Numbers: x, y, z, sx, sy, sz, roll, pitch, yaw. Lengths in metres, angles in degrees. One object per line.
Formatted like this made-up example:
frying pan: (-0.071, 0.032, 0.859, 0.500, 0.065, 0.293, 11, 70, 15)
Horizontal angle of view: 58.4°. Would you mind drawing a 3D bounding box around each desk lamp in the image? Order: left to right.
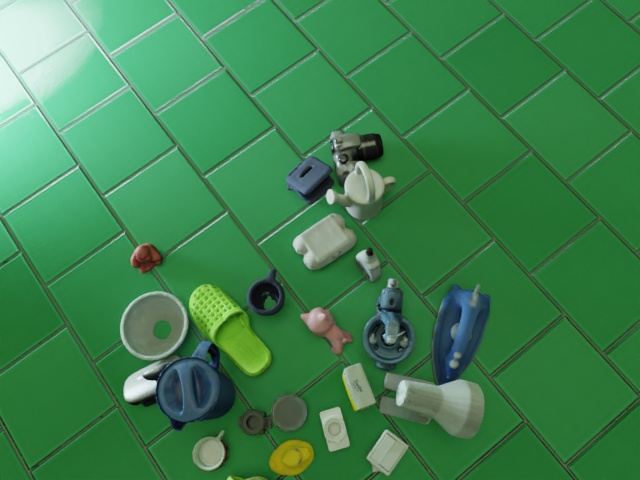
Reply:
desk lamp: (0.240, 0.358, 1.261, 0.203, 0.213, 0.118, 11, 73, 6)

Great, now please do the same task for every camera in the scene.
camera: (0.100, -0.231, 1.518, 0.137, 0.101, 0.143, -11, 72, -1)

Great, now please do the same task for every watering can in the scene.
watering can: (0.105, -0.125, 1.434, 0.173, 0.194, 0.101, -39, 74, -9)

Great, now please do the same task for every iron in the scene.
iron: (0.328, 0.226, 1.338, 0.118, 0.141, 0.258, 17, 74, 8)

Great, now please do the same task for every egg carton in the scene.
egg carton: (0.013, 0.005, 1.462, 0.150, 0.069, 0.107, -35, 74, -8)

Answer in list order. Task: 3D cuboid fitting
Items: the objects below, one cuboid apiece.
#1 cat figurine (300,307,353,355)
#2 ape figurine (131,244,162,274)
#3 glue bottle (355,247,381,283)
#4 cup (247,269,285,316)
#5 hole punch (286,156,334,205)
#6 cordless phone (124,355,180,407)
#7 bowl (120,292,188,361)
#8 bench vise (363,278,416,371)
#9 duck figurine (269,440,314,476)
cat figurine: (0.017, 0.209, 1.370, 0.127, 0.118, 0.067, 38, 78, 14)
ape figurine: (-0.446, 0.040, 1.460, 0.077, 0.092, 0.076, 6, 72, 5)
glue bottle: (0.119, 0.050, 1.388, 0.037, 0.173, 0.078, -36, 74, -8)
cup: (-0.125, 0.136, 1.413, 0.091, 0.095, 0.118, 11, 73, 6)
hole punch: (-0.029, -0.164, 1.508, 0.101, 0.091, 0.109, 43, 79, 14)
cordless phone: (-0.394, 0.320, 1.318, 0.147, 0.185, 0.094, -27, 73, -6)
bowl: (-0.397, 0.215, 1.410, 0.167, 0.075, 0.167, -1, 72, 3)
bench vise: (0.152, 0.187, 1.318, 0.121, 0.220, 0.207, -12, 72, -1)
duck figurine: (-0.066, 0.495, 1.298, 0.104, 0.086, 0.077, -18, 72, -3)
